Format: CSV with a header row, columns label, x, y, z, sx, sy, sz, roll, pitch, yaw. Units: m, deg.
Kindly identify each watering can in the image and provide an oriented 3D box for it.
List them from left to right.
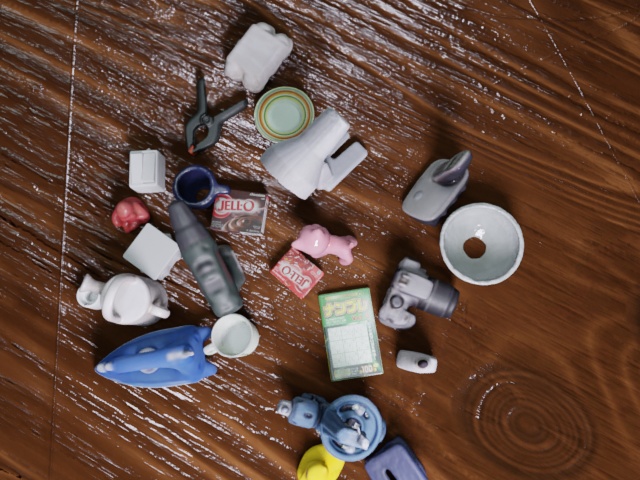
label,x,y,z,sx,sy,sz,roll,pitch,yaw
watering can,-0.383,0.116,1.121,0.172,0.194,0.101,-2,80,3

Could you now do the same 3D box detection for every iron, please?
label,x,y,z,sx,sy,sz,roll,pitch,yaw
iron,-0.343,0.239,1.126,0.258,0.141,0.118,-10,80,1

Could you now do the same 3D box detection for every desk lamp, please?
label,x,y,z,sx,sy,sz,roll,pitch,yaw
desk lamp,-0.009,-0.171,1.141,0.203,0.213,0.118,-44,81,-5

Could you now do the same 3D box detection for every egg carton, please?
label,x,y,z,sx,sy,sz,roll,pitch,yaw
egg carton,-0.136,-0.402,1.258,0.107,0.069,0.150,34,84,8

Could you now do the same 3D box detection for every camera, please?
label,x,y,z,sx,sy,sz,roll,pitch,yaw
camera,0.200,0.119,1.142,0.136,0.101,0.143,21,82,6

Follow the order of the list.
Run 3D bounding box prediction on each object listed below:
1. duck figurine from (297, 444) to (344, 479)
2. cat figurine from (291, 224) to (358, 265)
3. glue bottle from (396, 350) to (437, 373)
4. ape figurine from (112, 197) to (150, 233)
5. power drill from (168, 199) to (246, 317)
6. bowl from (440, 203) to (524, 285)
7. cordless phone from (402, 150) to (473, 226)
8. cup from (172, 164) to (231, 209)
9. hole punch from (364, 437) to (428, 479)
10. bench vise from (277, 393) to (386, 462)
label,x,y,z,sx,sy,sz,roll,pitch,yaw
duck figurine,0.001,0.442,1.105,0.104,0.086,0.077,-38,81,-4
cat figurine,0.011,0.004,1.160,0.127,0.118,0.067,10,81,4
glue bottle,0.189,0.233,1.087,0.078,0.173,0.037,7,81,4
ape figurine,-0.402,-0.058,1.202,0.077,0.092,0.076,8,81,4
power drill,-0.214,0.042,1.118,0.075,0.208,0.229,-28,80,-2
bowl,0.323,0.012,1.167,0.167,0.075,0.167,0,81,3
cordless phone,0.237,-0.108,1.134,0.094,0.185,0.148,34,84,8
cup,-0.239,-0.102,1.201,0.117,0.095,0.092,4,81,3
hole punch,0.146,0.450,1.094,0.101,0.091,0.108,-36,81,-3
bench vise,0.021,0.349,1.051,0.207,0.220,0.121,-3,80,2
